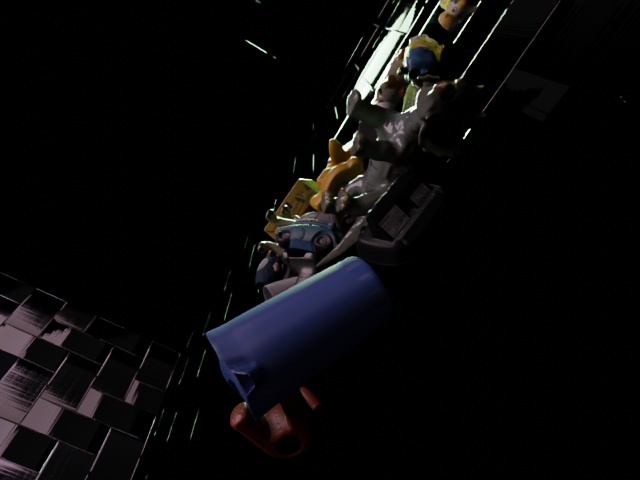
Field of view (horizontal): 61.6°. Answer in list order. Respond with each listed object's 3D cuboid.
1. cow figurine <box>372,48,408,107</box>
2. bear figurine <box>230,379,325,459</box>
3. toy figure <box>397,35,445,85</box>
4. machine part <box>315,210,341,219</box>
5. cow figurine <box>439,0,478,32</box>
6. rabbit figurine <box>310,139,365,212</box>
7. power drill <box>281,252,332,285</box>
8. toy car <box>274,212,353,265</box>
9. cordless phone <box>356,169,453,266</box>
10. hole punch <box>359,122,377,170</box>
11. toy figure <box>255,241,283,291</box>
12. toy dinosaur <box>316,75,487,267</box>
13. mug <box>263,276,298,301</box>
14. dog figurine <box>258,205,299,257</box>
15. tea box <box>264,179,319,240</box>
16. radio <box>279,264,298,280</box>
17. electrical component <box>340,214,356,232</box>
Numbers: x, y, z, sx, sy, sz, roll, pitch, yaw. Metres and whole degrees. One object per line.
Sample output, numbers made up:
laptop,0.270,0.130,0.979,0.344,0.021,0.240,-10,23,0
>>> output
cow figurine,0.169,-0.360,1.321,0.195,0.085,0.127,-65,12,-22
bear figurine,-0.057,0.241,0.856,0.120,0.131,0.196,-28,25,11
toy figure,0.220,-0.392,1.196,0.089,0.082,0.180,-48,20,43
machine part,0.033,-0.062,1.296,0.179,0.056,0.179,-56,15,22
cow figurine,0.310,-0.521,1.149,0.098,0.068,0.167,-33,32,55
rabbit figurine,0.040,-0.132,1.150,0.173,0.122,0.162,-113,28,-75
power drill,-0.067,0.125,1.004,0.232,0.085,0.207,-3,51,36
toy car,-0.002,-0.003,1.058,0.103,0.162,0.109,-66,-29,-25
cordless phone,0.105,-0.007,0.806,0.146,0.089,0.184,-49,-4,-26
hole punch,0.141,-0.206,1.143,0.142,0.092,0.115,171,96,-72
toy figure,-0.108,0.051,1.289,0.064,0.057,0.154,-3,47,29
toy dinosaur,0.118,-0.107,0.864,0.131,0.192,0.404,-99,20,-44
mug,-0.056,0.115,1.156,0.107,0.080,0.109,-23,0,-23
dog figurine,-0.018,0.006,1.197,0.172,0.191,0.121,-28,-49,-67
tea box,-0.060,-0.074,1.403,0.169,0.068,0.098,-53,-13,18
radio,-0.066,0.092,1.332,0.131,0.073,0.230,-56,12,30
electrical component,0.096,-0.058,1.026,0.119,0.047,0.075,-29,22,10
